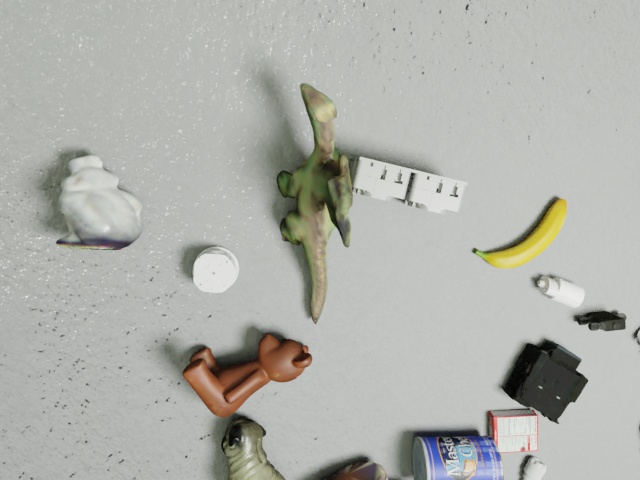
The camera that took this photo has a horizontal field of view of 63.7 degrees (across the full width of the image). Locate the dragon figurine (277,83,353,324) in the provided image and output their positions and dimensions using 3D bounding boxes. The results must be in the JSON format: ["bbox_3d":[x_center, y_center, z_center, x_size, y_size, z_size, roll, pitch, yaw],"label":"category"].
[{"bbox_3d":[0.003,-0.042,0.831,0.122,0.243,0.409,-6,94,-8],"label":"dragon figurine"}]

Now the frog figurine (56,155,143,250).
[{"bbox_3d":[-0.364,-0.063,0.862,0.137,0.122,0.160,5,86,-38],"label":"frog figurine"}]

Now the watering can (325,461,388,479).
[{"bbox_3d":[0.047,0.551,0.940,0.349,0.104,0.223,-26,97,-11],"label":"watering can"}]
